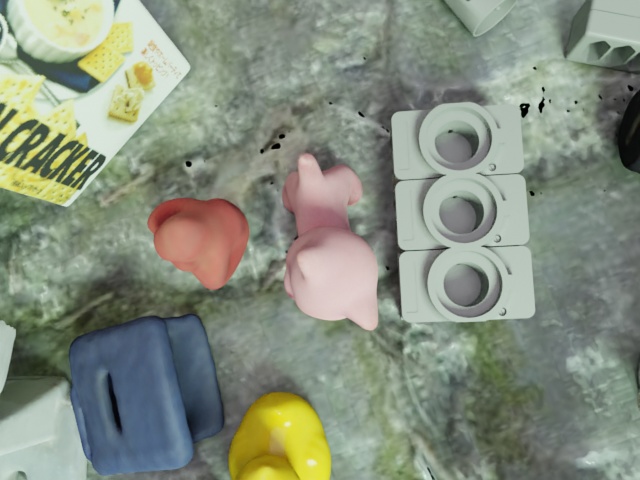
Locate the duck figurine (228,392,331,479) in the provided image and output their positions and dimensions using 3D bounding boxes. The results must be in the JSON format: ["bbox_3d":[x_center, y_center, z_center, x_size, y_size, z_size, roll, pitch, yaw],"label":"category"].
[{"bbox_3d":[-0.033,0.164,0.401,0.077,0.086,0.105,3,85,5],"label":"duck figurine"}]

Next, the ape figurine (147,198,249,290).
[{"bbox_3d":[-0.093,0.000,0.419,0.076,0.092,0.078,-25,83,2],"label":"ape figurine"}]

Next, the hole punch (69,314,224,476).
[{"bbox_3d":[-0.132,0.113,0.412,0.101,0.091,0.109,-15,83,4],"label":"hole punch"}]

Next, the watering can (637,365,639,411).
[{"bbox_3d":[0.283,0.090,0.326,0.173,0.194,0.101,-27,83,2],"label":"watering can"}]

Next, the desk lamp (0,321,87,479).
[{"bbox_3d":[-0.236,0.134,0.357,0.118,0.213,0.203,-1,84,5],"label":"desk lamp"}]

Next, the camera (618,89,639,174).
[{"bbox_3d":[0.290,-0.087,0.390,0.136,0.101,0.143,8,85,6],"label":"camera"}]

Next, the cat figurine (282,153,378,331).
[{"bbox_3d":[0.004,0.001,0.397,0.067,0.118,0.128,-11,84,4],"label":"cat figurine"}]
